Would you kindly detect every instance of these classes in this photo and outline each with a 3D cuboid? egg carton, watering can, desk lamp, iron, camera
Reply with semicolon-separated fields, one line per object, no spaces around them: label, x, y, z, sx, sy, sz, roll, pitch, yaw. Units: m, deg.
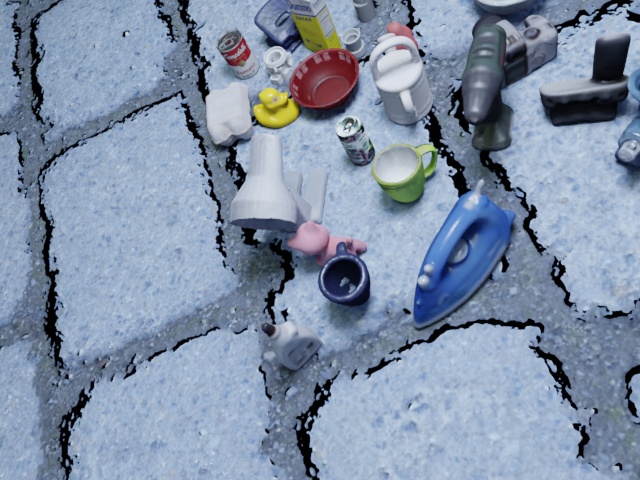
egg carton;-0.207;-0.290;1.318;0.107;0.070;0.150;-18;61;13
watering can;0.150;-0.327;1.121;0.101;0.194;0.172;-38;58;1
desk lamp;-0.079;-0.091;1.087;0.117;0.214;0.203;-2;65;21
iron;0.219;0.023;0.958;0.118;0.142;0.258;29;79;30
camera;0.369;-0.396;1.122;0.143;0.101;0.136;-29;59;7

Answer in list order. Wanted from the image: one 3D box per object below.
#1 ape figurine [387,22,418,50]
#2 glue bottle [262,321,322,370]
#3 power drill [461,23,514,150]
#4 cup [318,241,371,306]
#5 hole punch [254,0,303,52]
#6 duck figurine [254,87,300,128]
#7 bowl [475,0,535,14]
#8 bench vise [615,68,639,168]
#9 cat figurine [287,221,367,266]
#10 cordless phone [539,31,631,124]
ape figurine;0.168;-0.429;1.222;0.078;0.092;0.076;-44;58;-2
glue bottle;-0.057;0.171;0.978;0.078;0.173;0.037;-45;58;-3
power drill;0.298;-0.253;1.019;0.075;0.209;0.230;2;67;23
cup;0.052;0.070;1.029;0.091;0.095;0.117;-13;62;16
hole punch;-0.085;-0.519;1.366;0.100;0.091;0.109;38;83;31
duck figurine;-0.106;-0.303;1.274;0.104;0.086;0.077;-4;65;20
bowl;0.393;-0.528;1.191;0.167;0.075;0.167;-9;63;18
bench vise;0.546;-0.223;0.899;0.121;0.220;0.207;10;70;26
cat figurine;0.010;0.004;1.064;0.127;0.118;0.067;6;68;24
cordless phone;0.456;-0.290;0.987;0.147;0.185;0.094;-7;64;19
